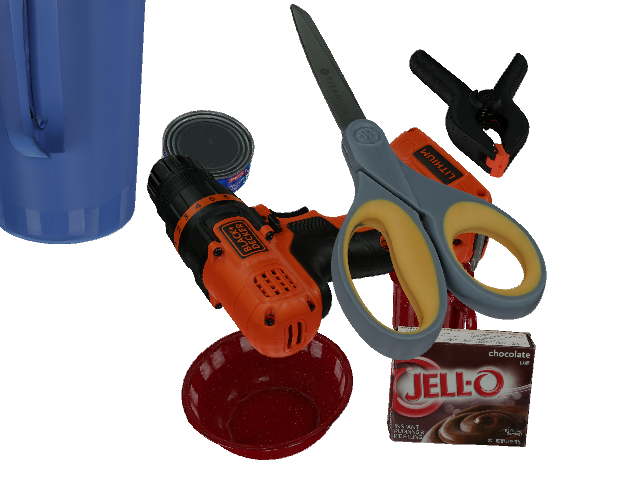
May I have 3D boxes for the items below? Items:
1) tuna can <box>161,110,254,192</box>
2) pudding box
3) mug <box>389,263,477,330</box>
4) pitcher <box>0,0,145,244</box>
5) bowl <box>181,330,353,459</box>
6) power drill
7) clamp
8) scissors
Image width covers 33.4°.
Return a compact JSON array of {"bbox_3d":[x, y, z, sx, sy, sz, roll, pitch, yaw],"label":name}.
[{"bbox_3d":[-0.107,-0.080,1.005,0.086,0.086,0.034,0,-37,-12],"label":"tuna can"},{"bbox_3d":[0.113,0.118,0.865,0.113,0.090,0.039,1,21,0],"label":"pudding box"},{"bbox_3d":[0.130,0.073,1.185,0.093,0.081,0.117,-25,41,-32],"label":"mug"},{"bbox_3d":[-0.191,-0.120,0.763,0.148,0.243,0.145,-20,35,-39],"label":"pitcher"},{"bbox_3d":[-0.047,0.153,1.008,0.162,0.055,0.162,-5,38,3],"label":"bowl"},{"bbox_3d":[-0.001,-0.015,0.684,0.187,0.057,0.185,-19,45,-22],"label":"power drill"},{"bbox_3d":[0.146,-0.131,1.029,0.120,0.039,0.171,2,44,2],"label":"clamp"},{"bbox_3d":[0.039,-0.035,0.464,0.096,0.202,0.016,3,-40,-9],"label":"scissors"}]
